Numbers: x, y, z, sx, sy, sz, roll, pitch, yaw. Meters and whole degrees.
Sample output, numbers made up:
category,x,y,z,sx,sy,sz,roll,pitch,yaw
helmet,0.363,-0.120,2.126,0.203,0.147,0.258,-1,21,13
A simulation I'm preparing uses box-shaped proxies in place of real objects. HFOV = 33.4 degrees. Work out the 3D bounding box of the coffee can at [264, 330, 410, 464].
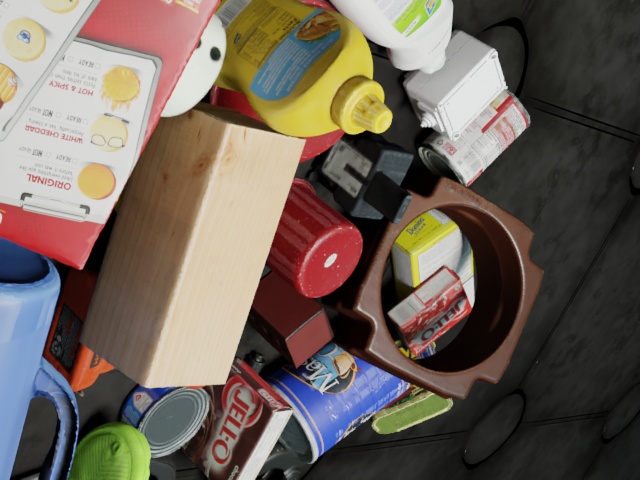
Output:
category,x,y,z,sx,sy,sz,roll,pitch,yaw
coffee can,0.013,0.161,1.161,0.140,0.103,0.103,-33,141,-24

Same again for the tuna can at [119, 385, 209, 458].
category,x,y,z,sx,sy,sz,roll,pitch,yaw
tuna can,-0.152,0.169,1.043,0.086,0.034,0.086,-29,139,-29

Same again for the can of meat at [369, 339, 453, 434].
category,x,y,z,sx,sy,sz,roll,pitch,yaw
can of meat,0.096,0.169,1.245,0.102,0.084,0.057,-25,142,11

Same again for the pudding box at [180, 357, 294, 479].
category,x,y,z,sx,sy,sz,roll,pitch,yaw
pudding box,-0.088,0.189,1.085,0.039,0.090,0.114,4,118,-50

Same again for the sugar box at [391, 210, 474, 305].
category,x,y,z,sx,sy,sz,roll,pitch,yaw
sugar box,0.132,0.038,1.235,0.093,0.048,0.176,-34,145,-20

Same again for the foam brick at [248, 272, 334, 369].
category,x,y,z,sx,sy,sz,roll,pitch,yaw
foam brick,-0.033,0.076,1.056,0.051,0.078,0.053,-38,141,-16

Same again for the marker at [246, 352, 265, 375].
category,x,y,z,sx,sy,sz,roll,pitch,yaw
marker,-0.088,0.171,1.129,0.020,0.020,0.121,4,118,-50

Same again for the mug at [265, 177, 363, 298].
category,x,y,z,sx,sy,sz,roll,pitch,yaw
mug,-0.007,0.001,1.013,0.117,0.082,0.093,2,119,-49

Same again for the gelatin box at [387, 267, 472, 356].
category,x,y,z,sx,sy,sz,roll,pitch,yaw
gelatin box,0.126,0.081,1.204,0.089,0.030,0.073,-37,143,-6

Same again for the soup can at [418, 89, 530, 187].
category,x,y,z,sx,sy,sz,roll,pitch,yaw
soup can,0.160,-0.108,1.115,0.102,0.069,0.068,-45,145,-9

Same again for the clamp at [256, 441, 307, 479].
category,x,y,z,sx,sy,sz,roll,pitch,yaw
clamp,-0.035,0.256,1.220,0.209,0.036,0.165,9,113,-50

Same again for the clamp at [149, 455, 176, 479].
category,x,y,z,sx,sy,sz,roll,pitch,yaw
clamp,-0.172,0.265,1.103,0.120,0.039,0.171,-27,138,-33

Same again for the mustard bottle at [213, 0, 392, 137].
category,x,y,z,sx,sy,sz,roll,pitch,yaw
mustard bottle,-0.018,-0.130,0.786,0.096,0.192,0.058,-48,145,-5

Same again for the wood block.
category,x,y,z,sx,sy,sz,roll,pitch,yaw
wood block,-0.101,0.001,0.825,0.090,0.090,0.206,6,106,-50

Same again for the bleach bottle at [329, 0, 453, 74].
category,x,y,z,sx,sy,sz,roll,pitch,yaw
bleach bottle,0.054,-0.212,0.908,0.102,0.068,0.250,-48,148,-3

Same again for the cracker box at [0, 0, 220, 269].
category,x,y,z,sx,sy,sz,roll,pitch,yaw
cracker box,-0.178,-0.113,0.669,0.164,0.072,0.214,25,105,-19

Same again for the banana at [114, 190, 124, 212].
category,x,y,z,sx,sy,sz,roll,pitch,yaw
banana,-0.107,-0.036,0.896,0.197,0.037,0.070,1,141,-51

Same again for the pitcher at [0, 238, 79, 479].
category,x,y,z,sx,sy,sz,roll,pitch,yaw
pitcher,-0.265,0.119,0.787,0.149,0.145,0.243,-13,129,-62

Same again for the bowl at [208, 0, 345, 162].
category,x,y,z,sx,sy,sz,roll,pitch,yaw
bowl,-0.016,-0.123,0.915,0.161,0.055,0.162,-29,139,-29

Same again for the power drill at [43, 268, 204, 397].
category,x,y,z,sx,sy,sz,roll,pitch,yaw
power drill,-0.139,0.059,0.938,0.187,0.057,0.184,-2,120,-47
